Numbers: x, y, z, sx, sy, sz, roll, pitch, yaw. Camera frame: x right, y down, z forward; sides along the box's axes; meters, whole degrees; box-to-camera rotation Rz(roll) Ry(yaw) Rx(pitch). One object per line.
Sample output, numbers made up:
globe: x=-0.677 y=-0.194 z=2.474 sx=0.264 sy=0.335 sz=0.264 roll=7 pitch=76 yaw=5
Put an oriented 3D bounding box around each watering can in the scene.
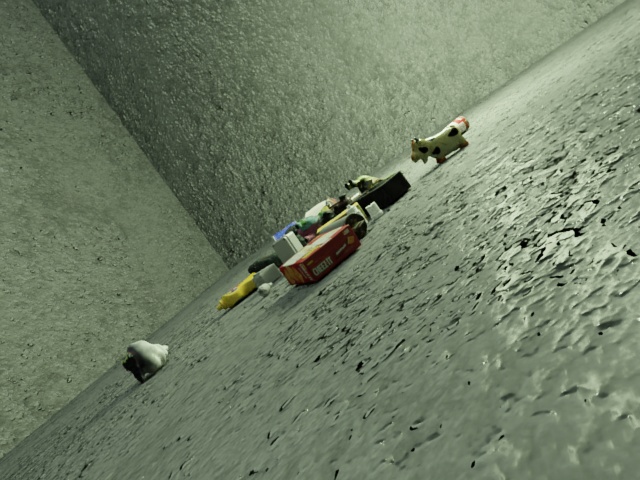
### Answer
watering can: x=0.008 y=-0.128 z=2.545 sx=0.222 sy=0.103 sz=0.352 roll=-32 pitch=7 yaw=19

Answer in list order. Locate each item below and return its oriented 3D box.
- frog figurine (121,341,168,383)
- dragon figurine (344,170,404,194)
frog figurine: x=-0.564 y=0.382 z=1.721 sx=0.137 sy=0.121 sz=0.161 roll=8 pitch=20 yaw=31
dragon figurine: x=0.245 y=-0.249 z=2.186 sx=0.244 sy=0.122 sz=0.408 roll=-28 pitch=2 yaw=-13
